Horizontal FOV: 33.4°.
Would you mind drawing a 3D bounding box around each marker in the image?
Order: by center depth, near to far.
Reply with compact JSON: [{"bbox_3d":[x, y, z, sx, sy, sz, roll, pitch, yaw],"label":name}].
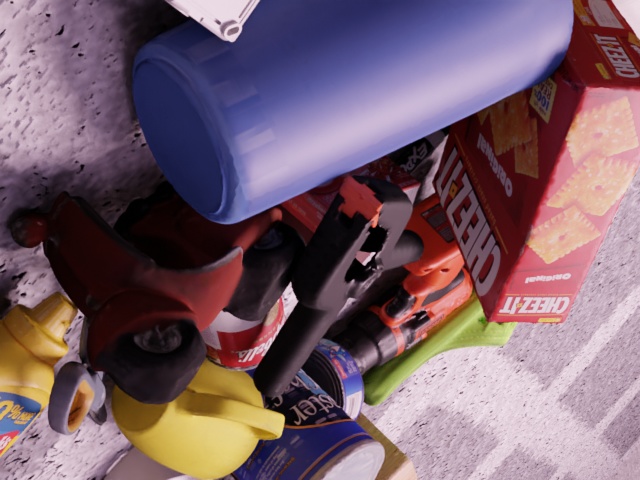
[{"bbox_3d":[0.073,-0.065,0.857,0.121,0.020,0.020,-46,152,-4],"label":"marker"}]

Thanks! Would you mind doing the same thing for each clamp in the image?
[{"bbox_3d":[0.012,0.025,0.686,0.164,0.036,0.210,-46,166,-12],"label":"clamp"}]

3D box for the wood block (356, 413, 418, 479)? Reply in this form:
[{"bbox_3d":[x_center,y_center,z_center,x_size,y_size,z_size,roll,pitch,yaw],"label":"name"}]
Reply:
[{"bbox_3d":[-0.003,0.285,1.113,0.206,0.091,0.090,-42,152,-12],"label":"wood block"}]

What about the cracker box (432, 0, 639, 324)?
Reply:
[{"bbox_3d":[0.153,-0.070,0.764,0.072,0.164,0.214,1,133,-15],"label":"cracker box"}]

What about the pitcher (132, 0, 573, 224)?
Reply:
[{"bbox_3d":[0.015,-0.103,0.628,0.242,0.145,0.149,-29,135,-25],"label":"pitcher"}]

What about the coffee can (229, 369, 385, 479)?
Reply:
[{"bbox_3d":[-0.033,0.156,0.854,0.102,0.140,0.103,-35,149,-25],"label":"coffee can"}]

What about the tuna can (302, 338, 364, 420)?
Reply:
[{"bbox_3d":[-0.004,0.128,0.918,0.033,0.086,0.086,-12,135,-51],"label":"tuna can"}]

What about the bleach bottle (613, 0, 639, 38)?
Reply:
[{"bbox_3d":[0.267,-0.218,0.878,0.250,0.068,0.102,16,80,-55],"label":"bleach bottle"}]

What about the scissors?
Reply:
[{"bbox_3d":[-0.144,0.083,0.698,0.202,0.016,0.096,116,-9,-84],"label":"scissors"}]

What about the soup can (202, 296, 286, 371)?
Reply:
[{"bbox_3d":[-0.060,0.037,0.743,0.068,0.069,0.102,-37,150,-21],"label":"soup can"}]

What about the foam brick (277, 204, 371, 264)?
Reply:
[{"bbox_3d":[-0.005,0.001,0.795,0.053,0.051,0.078,-50,151,6],"label":"foam brick"}]

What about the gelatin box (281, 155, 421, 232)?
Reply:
[{"bbox_3d":[0.014,-0.040,0.747,0.089,0.073,0.030,-22,142,-40],"label":"gelatin box"}]

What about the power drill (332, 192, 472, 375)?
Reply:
[{"bbox_3d":[0.078,0.041,0.937,0.184,0.057,0.188,-34,160,-28],"label":"power drill"}]

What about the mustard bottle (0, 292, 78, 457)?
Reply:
[{"bbox_3d":[-0.213,0.106,0.622,0.191,0.058,0.096,-47,154,-3],"label":"mustard bottle"}]
